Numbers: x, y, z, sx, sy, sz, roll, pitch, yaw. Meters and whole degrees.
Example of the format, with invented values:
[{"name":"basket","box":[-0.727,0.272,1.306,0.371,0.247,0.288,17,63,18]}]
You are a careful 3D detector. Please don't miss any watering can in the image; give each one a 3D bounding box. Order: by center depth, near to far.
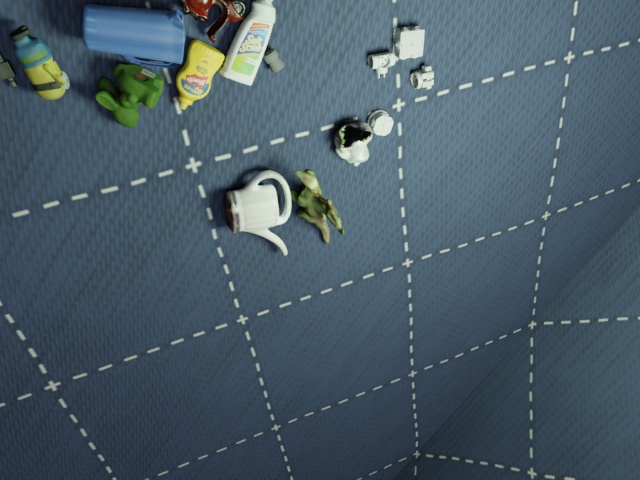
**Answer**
[{"name":"watering can","box":[-0.203,-0.072,1.731,0.225,0.106,0.340,-10,124,-16]}]

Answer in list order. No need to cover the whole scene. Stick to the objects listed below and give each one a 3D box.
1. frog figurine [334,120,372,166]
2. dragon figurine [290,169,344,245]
[{"name":"frog figurine","box":[0.118,-0.326,1.735,0.137,0.124,0.158,-47,163,0]},{"name":"dragon figurine","box":[0.005,-0.087,1.732,0.122,0.247,0.402,-33,126,-6]}]
